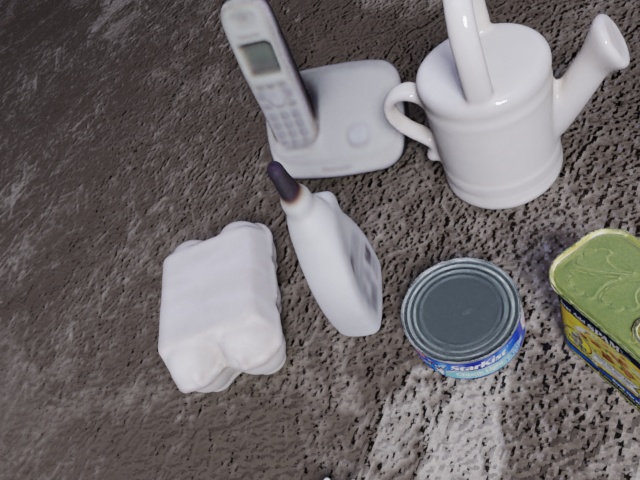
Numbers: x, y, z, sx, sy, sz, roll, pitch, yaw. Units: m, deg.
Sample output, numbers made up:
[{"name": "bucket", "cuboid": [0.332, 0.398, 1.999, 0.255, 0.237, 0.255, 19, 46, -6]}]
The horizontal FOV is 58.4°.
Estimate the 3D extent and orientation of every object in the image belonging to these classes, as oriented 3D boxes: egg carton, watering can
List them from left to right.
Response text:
[{"name": "egg carton", "cuboid": [-0.083, 0.055, 0.495, 0.107, 0.070, 0.150, -21, 48, 11]}, {"name": "watering can", "cuboid": [0.133, -0.123, 0.437, 0.172, 0.195, 0.100, -23, 48, 10]}]

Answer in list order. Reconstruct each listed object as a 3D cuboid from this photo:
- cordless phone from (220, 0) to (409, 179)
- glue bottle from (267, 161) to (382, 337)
[{"name": "cordless phone", "cuboid": [-0.003, -0.146, 0.531, 0.147, 0.186, 0.094, -5, 53, 24]}, {"name": "glue bottle", "cuboid": [0.004, 0.002, 0.421, 0.037, 0.174, 0.078, -10, 51, 21]}]
